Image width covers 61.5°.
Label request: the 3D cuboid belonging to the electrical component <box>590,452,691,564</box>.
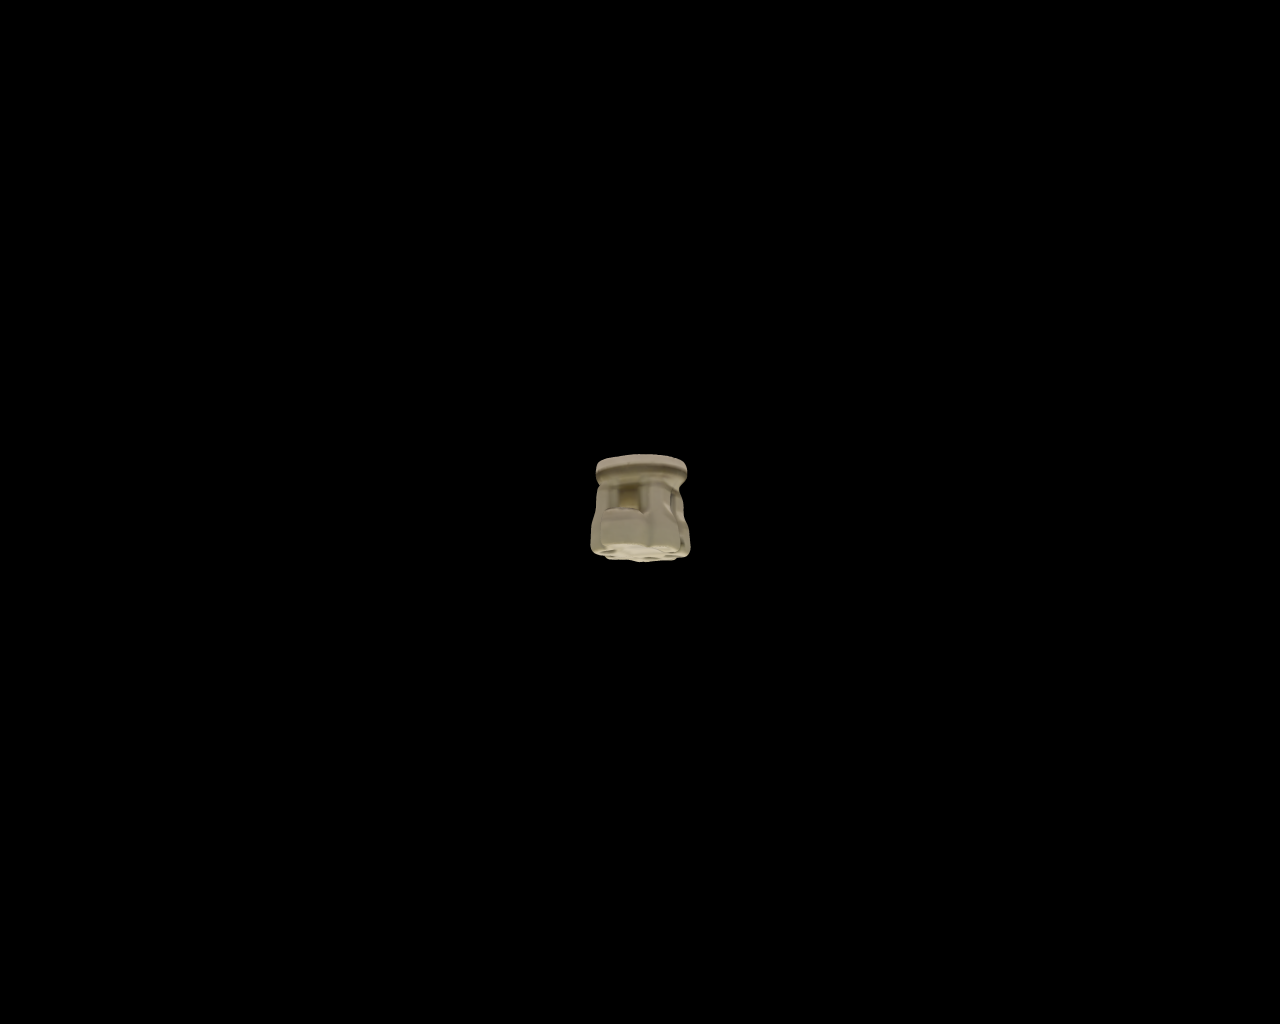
[{"bbox_3d":[0.001,-0.003,0.650,0.058,0.057,0.078,-4,-12,19],"label":"electrical component"}]
